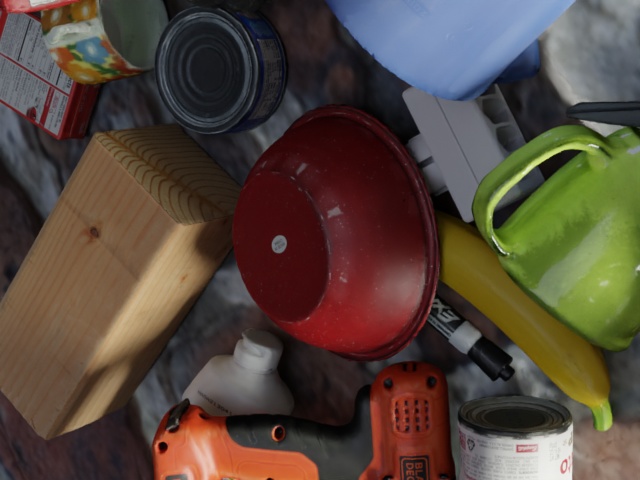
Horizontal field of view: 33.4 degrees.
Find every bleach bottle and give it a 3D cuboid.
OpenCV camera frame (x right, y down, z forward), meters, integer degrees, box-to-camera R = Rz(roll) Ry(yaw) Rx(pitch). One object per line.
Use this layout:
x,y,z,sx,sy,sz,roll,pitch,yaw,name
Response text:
-0.067,0.182,0.742,0.103,0.068,0.251,25,109,23,bleach bottle

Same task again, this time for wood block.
-0.145,0.030,0.741,0.091,0.090,0.206,45,118,16,wood block

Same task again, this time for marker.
0.071,0.044,0.657,0.121,0.020,0.020,41,117,18,marker

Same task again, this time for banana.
0.098,0.032,0.618,0.198,0.037,0.070,44,146,18,banana

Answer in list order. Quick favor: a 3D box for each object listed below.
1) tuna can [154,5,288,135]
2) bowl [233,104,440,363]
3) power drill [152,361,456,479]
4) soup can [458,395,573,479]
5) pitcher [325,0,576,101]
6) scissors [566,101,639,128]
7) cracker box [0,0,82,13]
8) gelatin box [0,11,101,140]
-0.066,-0.112,0.698,0.086,0.033,0.086,7,103,29,tuna can
-0.004,0.001,0.644,0.162,0.055,0.162,15,110,47,bowl
-0.006,0.169,0.671,0.187,0.057,0.184,-3,99,4,power drill
0.113,0.149,0.626,0.069,0.068,0.102,5,101,30,soup can
0.103,-0.193,0.501,0.243,0.148,0.145,-42,68,37,pitcher
0.233,-0.079,0.541,0.202,0.016,0.096,23,109,25,scissors
-0.216,-0.257,0.648,0.164,0.072,0.214,27,132,47,cracker box
-0.199,-0.124,0.776,0.089,0.030,0.073,32,113,22,gelatin box
